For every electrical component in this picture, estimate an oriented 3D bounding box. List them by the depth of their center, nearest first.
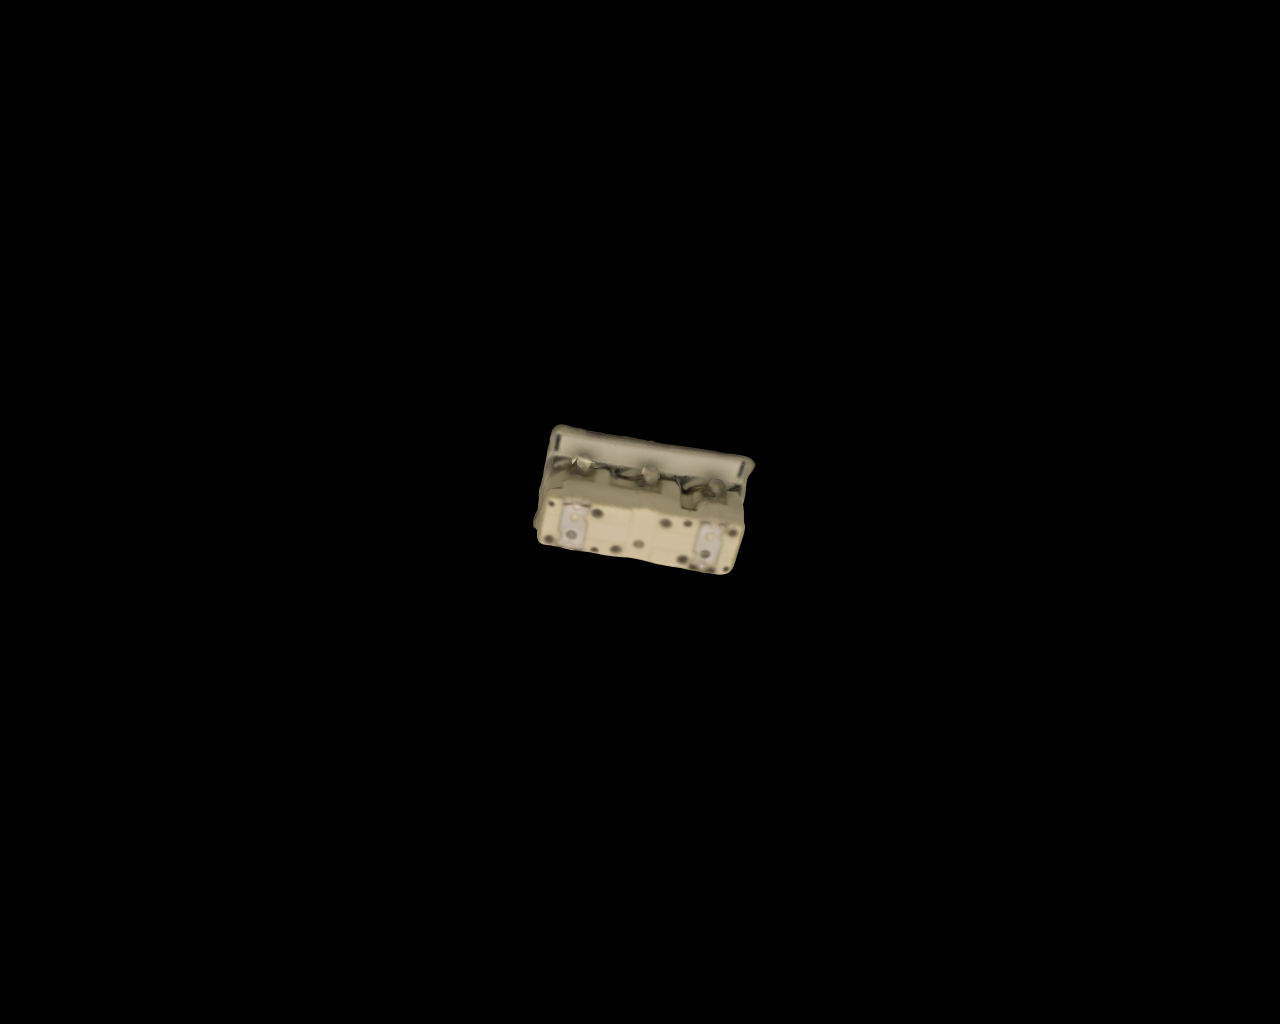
[{"bbox_3d":[0.001,-0.003,0.650,0.121,0.078,0.063,10,37,-8],"label":"electrical component"}]
